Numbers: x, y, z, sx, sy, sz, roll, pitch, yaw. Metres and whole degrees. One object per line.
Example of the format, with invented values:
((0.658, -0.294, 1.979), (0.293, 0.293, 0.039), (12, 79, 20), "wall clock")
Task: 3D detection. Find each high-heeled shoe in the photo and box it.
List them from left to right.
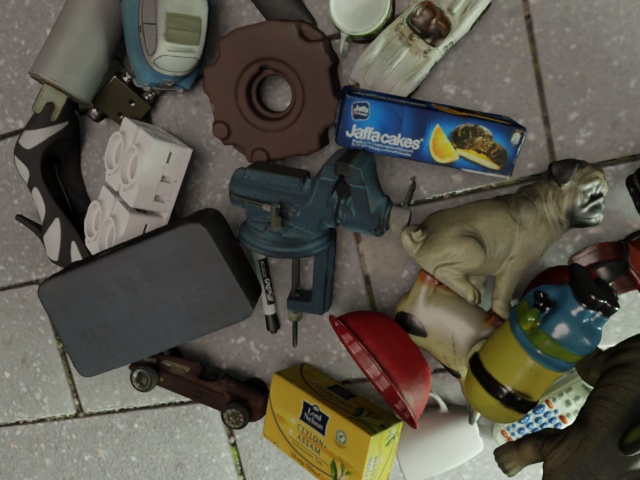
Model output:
((-0.337, -0.078, 0.742), (0.145, 0.086, 0.248), (28, 108, 3), "high-heeled shoe")

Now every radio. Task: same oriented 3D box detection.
((-0.198, 0.060, 0.630), (0.230, 0.073, 0.131), (-22, 104, 8), "radio")

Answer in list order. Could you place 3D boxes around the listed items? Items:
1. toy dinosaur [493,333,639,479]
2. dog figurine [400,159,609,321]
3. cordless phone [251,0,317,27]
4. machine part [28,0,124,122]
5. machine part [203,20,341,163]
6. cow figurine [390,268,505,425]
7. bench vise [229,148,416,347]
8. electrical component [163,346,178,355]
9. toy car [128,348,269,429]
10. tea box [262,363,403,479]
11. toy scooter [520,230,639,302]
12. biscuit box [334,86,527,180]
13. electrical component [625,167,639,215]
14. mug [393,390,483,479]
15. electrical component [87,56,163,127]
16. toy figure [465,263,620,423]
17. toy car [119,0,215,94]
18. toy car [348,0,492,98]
((0.325, 0.148, 0.532), (0.105, 0.198, 0.471), (45, 66, -4), "toy dinosaur")
((0.200, -0.028, 0.586), (0.172, 0.121, 0.190), (24, 105, -33), "dog figurine")
((-0.045, -0.337, 0.634), (0.146, 0.089, 0.184), (-36, 101, 16), "cordless phone")
((-0.289, -0.260, 0.674), (0.079, 0.079, 0.243), (25, 86, 8), "machine part")
((-0.055, -0.177, 0.651), (0.179, 0.056, 0.179), (4, 111, 10), "machine part")
((0.174, 0.131, 0.648), (0.195, 0.085, 0.127), (35, 108, 9), "cow figurine")
((-0.004, 0.003, 0.655), (0.224, 0.129, 0.240), (7, 118, 5), "bench vise")
((-0.240, 0.102, 0.751), (0.048, 0.075, 0.119), (-13, 99, 15), "electrical component")
((-0.165, 0.195, 0.740), (0.202, 0.089, 0.053), (20, 106, 11), "toy car")
((0.011, 0.238, 0.678), (0.170, 0.068, 0.098), (19, 105, 41), "tea box")
((0.304, 0.052, 0.576), (0.184, 0.135, 0.075), (-35, 92, 18), "toy scooter")
((0.118, -0.121, 0.598), (0.203, 0.063, 0.059), (9, 115, -4), "biscuit box")
((0.395, -0.070, 0.540), (0.134, 0.115, 0.058), (-19, 82, 15), "electrical component")
((0.145, 0.240, 0.682), (0.107, 0.081, 0.109), (-16, 87, 6), "mug")
((-0.265, -0.194, 0.722), (0.078, 0.045, 0.102), (35, 111, -24), "electrical component")
((0.212, 0.107, 0.534), (0.082, 0.089, 0.180), (39, 123, 7), "toy figure")
((-0.180, -0.257, 0.641), (0.109, 0.103, 0.161), (-2, 107, -31), "toy car")
((0.115, -0.232, 0.613), (0.073, 0.056, 0.201), (44, 106, 3), "toy car")
